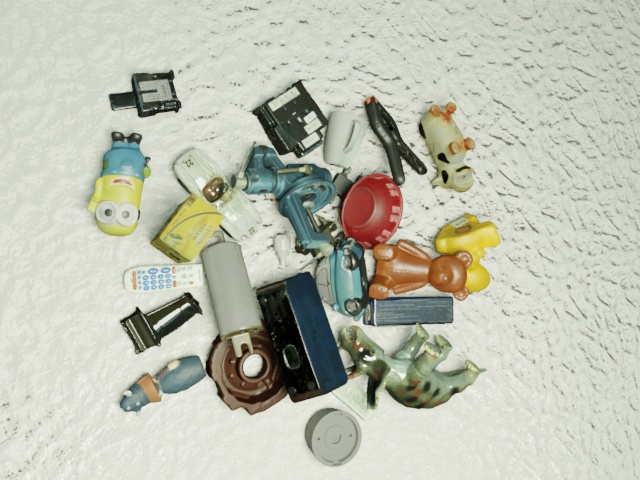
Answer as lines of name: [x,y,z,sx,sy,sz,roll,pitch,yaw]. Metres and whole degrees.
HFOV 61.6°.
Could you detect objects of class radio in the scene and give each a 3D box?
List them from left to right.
radio: [-0.033,0.180,1.007,0.131,0.073,0.229,-4,72,-66]

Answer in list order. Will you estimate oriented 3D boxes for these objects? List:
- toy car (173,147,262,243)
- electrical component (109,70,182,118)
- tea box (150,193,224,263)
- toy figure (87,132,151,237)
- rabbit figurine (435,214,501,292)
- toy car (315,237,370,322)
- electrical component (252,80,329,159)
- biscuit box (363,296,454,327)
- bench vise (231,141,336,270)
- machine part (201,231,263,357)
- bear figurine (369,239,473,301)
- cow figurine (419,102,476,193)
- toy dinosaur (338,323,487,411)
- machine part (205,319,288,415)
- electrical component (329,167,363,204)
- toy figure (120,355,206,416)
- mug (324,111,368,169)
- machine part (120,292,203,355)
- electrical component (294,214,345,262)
toy car: [-0.193,-0.083,1.019,0.073,0.056,0.201,-46,103,-19]
electrical component: [-0.321,-0.265,0.982,0.119,0.048,0.074,-10,90,-24]
tea box: [-0.235,-0.016,0.936,0.068,0.170,0.098,38,75,-15]
toy figure: [-0.345,-0.095,0.944,0.082,0.089,0.180,0,76,5]
rabbit figurine: [0.331,0.051,1.204,0.162,0.122,0.173,-33,118,-18]
toy car: [0.041,0.080,1.074,0.103,0.109,0.161,-5,110,16]
electrical component: [-0.053,-0.235,1.086,0.115,0.058,0.134,-36,101,-19]
biscuit box: [0.193,0.153,1.165,0.203,0.059,0.062,2,85,-22]
bench vise: [-0.049,-0.072,1.019,0.223,0.129,0.241,3,54,-46]
machine part: [-0.162,0.093,0.981,0.079,0.079,0.243,-8,67,-23]
bear figurine: [0.210,0.069,1.104,0.196,0.132,0.120,11,101,17]
cow figurine: [0.283,-0.194,1.202,0.085,0.127,0.195,-20,80,-23]
toy dinosaur: [0.209,0.293,1.131,0.404,0.131,0.192,33,104,-36]
machine part: [-0.128,0.239,1.028,0.179,0.056,0.179,1,87,-24]
electrical component: [0.053,-0.108,1.142,0.063,0.021,0.094,35,74,-18]
toy figure: [-0.282,0.259,0.962,0.154,0.058,0.064,-23,90,-18]
mug: [0.053,-0.202,1.107,0.081,0.110,0.107,13,95,-26]
machine part: [-0.285,0.143,0.978,0.139,0.039,0.084,-27,92,-20]
electrical component: [-0.003,-0.002,1.103,0.102,0.045,0.078,-46,132,-16]
